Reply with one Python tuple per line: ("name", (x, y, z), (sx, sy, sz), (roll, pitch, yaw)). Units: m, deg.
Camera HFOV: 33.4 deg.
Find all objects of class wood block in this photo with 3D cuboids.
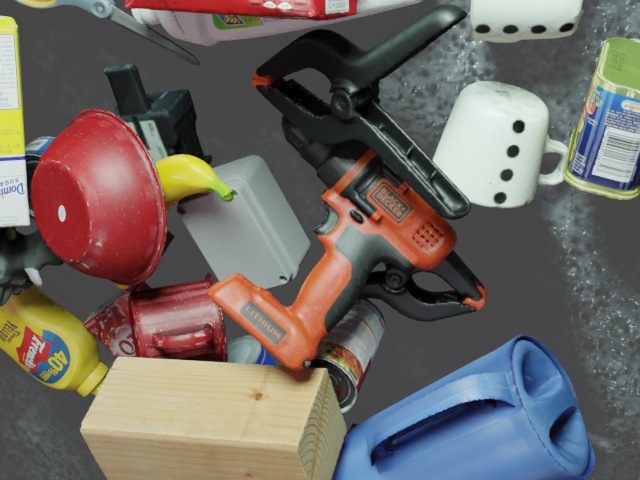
("wood block", (-0.093, 0.169, 0.950), (0.206, 0.090, 0.090), (1, 132, 21))

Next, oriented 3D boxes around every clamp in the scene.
("clamp", (0.033, -0.102, 0.827), (0.210, 0.036, 0.164), (12, 121, 41))
("clamp", (0.062, 0.035, 0.965), (0.171, 0.039, 0.120), (27, 126, 5))

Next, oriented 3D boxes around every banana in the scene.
("banana", (-0.145, -0.024, 0.941), (0.198, 0.037, 0.069), (-37, 62, 46))

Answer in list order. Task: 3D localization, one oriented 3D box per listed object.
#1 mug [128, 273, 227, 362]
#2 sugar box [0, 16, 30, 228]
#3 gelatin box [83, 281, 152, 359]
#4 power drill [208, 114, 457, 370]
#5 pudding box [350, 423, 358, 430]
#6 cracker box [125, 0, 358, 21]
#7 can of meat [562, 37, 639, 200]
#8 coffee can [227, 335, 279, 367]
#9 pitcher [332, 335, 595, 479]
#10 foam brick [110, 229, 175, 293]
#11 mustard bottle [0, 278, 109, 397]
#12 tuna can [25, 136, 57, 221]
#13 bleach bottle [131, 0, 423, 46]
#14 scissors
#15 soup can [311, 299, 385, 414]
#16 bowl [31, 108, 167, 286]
("mug", (-0.136, 0.086, 1.018), (0.081, 0.117, 0.093), (-9, 101, -14))
("sugar box", (-0.287, -0.107, 0.948), (0.048, 0.093, 0.176), (-3, 108, -19))
("gelatin box", (-0.192, 0.089, 1.112), (0.089, 0.030, 0.073), (-34, 106, 36))
("power drill", (-0.006, 0.001, 0.901), (0.184, 0.057, 0.187), (43, 89, 2))
("pudding box", (0.078, 0.247, 1.107), (0.113, 0.039, 0.090), (13, 125, 11))
("cracker box", (-0.057, -0.264, 0.736), (0.164, 0.072, 0.214), (10, 109, 28))
("can of meat", (0.219, -0.091, 0.777), (0.057, 0.102, 0.084), (16, 125, 10))
("coffee can", (-0.063, 0.182, 1.078), (0.103, 0.102, 0.140), (-25, 111, 33))
("pitcher", (0.109, 0.190, 0.971), (0.243, 0.144, 0.149), (-30, 99, 28))
("foam brick", (-0.192, 0.003, 1.039), (0.078, 0.053, 0.051), (36, 128, -3))
("mustard bottle", (-0.298, 0.106, 1.149), (0.191, 0.058, 0.096), (42, 126, -9))
("tuna can", (-0.261, -0.056, 1.038), (0.086, 0.033, 0.086), (11, 126, 15))
("bleach bottle", (-0.042, -0.210, 0.826), (0.251, 0.068, 0.102), (-5, 117, 28))
("scissors", (-0.191, -0.219, 0.909), (0.202, 0.016, 0.096), (18, 128, 9))
("soup can", (0.016, 0.104, 0.992), (0.068, 0.102, 0.068), (11, 126, 15))
("bowl", (-0.205, -0.031, 0.934), (0.162, 0.055, 0.162), (18, 116, 41))
